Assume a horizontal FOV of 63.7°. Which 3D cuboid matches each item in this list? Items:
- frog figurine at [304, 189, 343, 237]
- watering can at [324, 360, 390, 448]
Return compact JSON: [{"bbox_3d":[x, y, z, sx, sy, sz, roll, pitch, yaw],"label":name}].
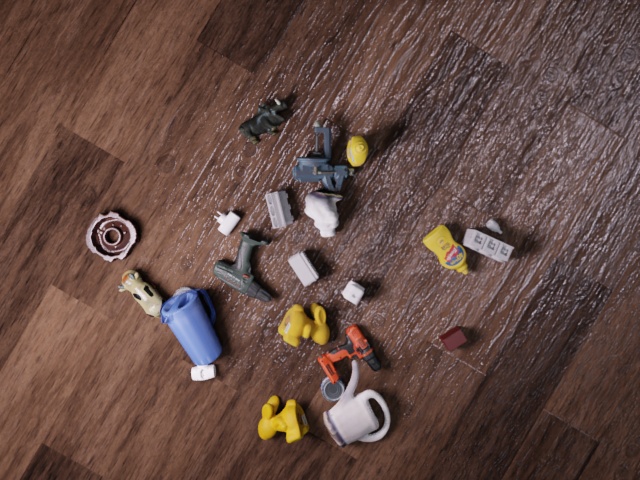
[{"bbox_3d":[0.005,-0.090,1.785,0.138,0.123,0.158,16,102,30],"label":"frog figurine"},{"bbox_3d":[0.111,0.584,1.789,0.225,0.105,0.343,-28,111,-3],"label":"watering can"}]
